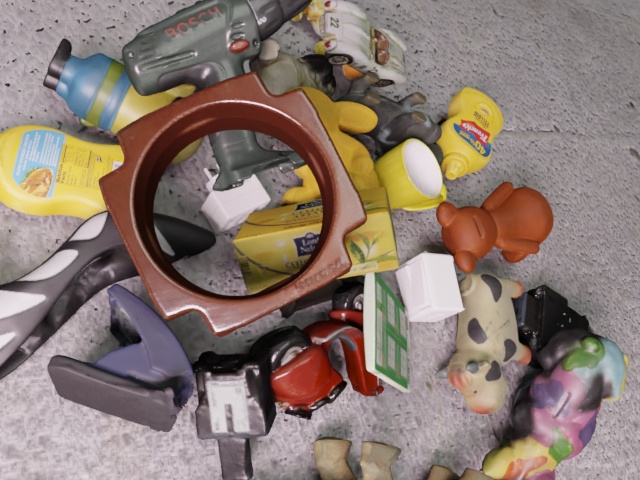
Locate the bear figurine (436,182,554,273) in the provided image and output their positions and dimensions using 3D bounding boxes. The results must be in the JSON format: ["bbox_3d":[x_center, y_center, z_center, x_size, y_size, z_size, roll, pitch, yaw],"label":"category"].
[{"bbox_3d":[0.253,-0.011,0.819,0.196,0.132,0.120,-19,76,-20],"label":"bear figurine"}]

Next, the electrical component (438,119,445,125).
[{"bbox_3d":[0.219,-0.177,0.925,0.094,0.021,0.063,26,56,-16],"label":"electrical component"}]

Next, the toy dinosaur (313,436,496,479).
[{"bbox_3d":[0.037,0.303,0.533,0.471,0.105,0.198,19,62,-17],"label":"toy dinosaur"}]

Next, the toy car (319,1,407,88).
[{"bbox_3d":[0.066,-0.276,0.769,0.201,0.056,0.073,4,84,-54],"label":"toy car"}]

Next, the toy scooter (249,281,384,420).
[{"bbox_3d":[0.012,0.142,0.613,0.184,0.075,0.135,-30,102,-31],"label":"toy scooter"}]

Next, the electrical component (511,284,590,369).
[{"bbox_3d":[0.347,0.139,0.823,0.134,0.058,0.115,30,53,-16],"label":"electrical component"}]

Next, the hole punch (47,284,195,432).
[{"bbox_3d":[-0.167,0.112,0.491,0.116,0.142,0.092,25,52,-5],"label":"hole punch"}]

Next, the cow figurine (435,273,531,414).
[{"bbox_3d":[0.221,0.137,0.734,0.127,0.085,0.195,20,60,-28],"label":"cow figurine"}]

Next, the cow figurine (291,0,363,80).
[{"bbox_3d":[0.034,-0.333,0.867,0.098,0.068,0.167,-34,88,-43],"label":"cow figurine"}]

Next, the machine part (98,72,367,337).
[{"bbox_3d":[-0.075,-0.031,0.493,0.201,0.087,0.201,-27,89,-9],"label":"machine part"}]

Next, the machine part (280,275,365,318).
[{"bbox_3d":[0.002,0.055,0.673,0.139,0.039,0.084,-13,80,-36],"label":"machine part"}]

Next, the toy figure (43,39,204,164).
[{"bbox_3d":[-0.221,-0.152,0.617,0.180,0.082,0.089,22,72,-26],"label":"toy figure"}]

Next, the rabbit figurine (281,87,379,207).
[{"bbox_3d":[0.013,-0.121,0.690,0.162,0.122,0.173,-47,114,-39],"label":"rabbit figurine"}]

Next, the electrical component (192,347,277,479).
[{"bbox_3d":[-0.081,0.170,0.530,0.075,0.048,0.119,-8,98,8],"label":"electrical component"}]

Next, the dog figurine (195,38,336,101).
[{"bbox_3d":[-0.082,-0.232,0.746,0.172,0.121,0.190,35,23,13],"label":"dog figurine"}]

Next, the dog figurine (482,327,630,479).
[{"bbox_3d":[0.290,0.230,0.675,0.109,0.191,0.219,32,41,23],"label":"dog figurine"}]

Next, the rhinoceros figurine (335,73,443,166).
[{"bbox_3d":[0.109,-0.162,0.794,0.190,0.112,0.073,23,41,-23],"label":"rhinoceros figurine"}]

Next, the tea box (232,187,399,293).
[{"bbox_3d":[-0.001,-0.002,0.601,0.098,0.170,0.068,-81,158,-68],"label":"tea box"}]

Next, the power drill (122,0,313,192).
[{"bbox_3d":[-0.078,-0.168,0.587,0.232,0.086,0.207,-22,100,-15],"label":"power drill"}]

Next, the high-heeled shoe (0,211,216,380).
[{"bbox_3d":[-0.213,0.053,0.516,0.249,0.086,0.145,-5,65,-23],"label":"high-heeled shoe"}]
